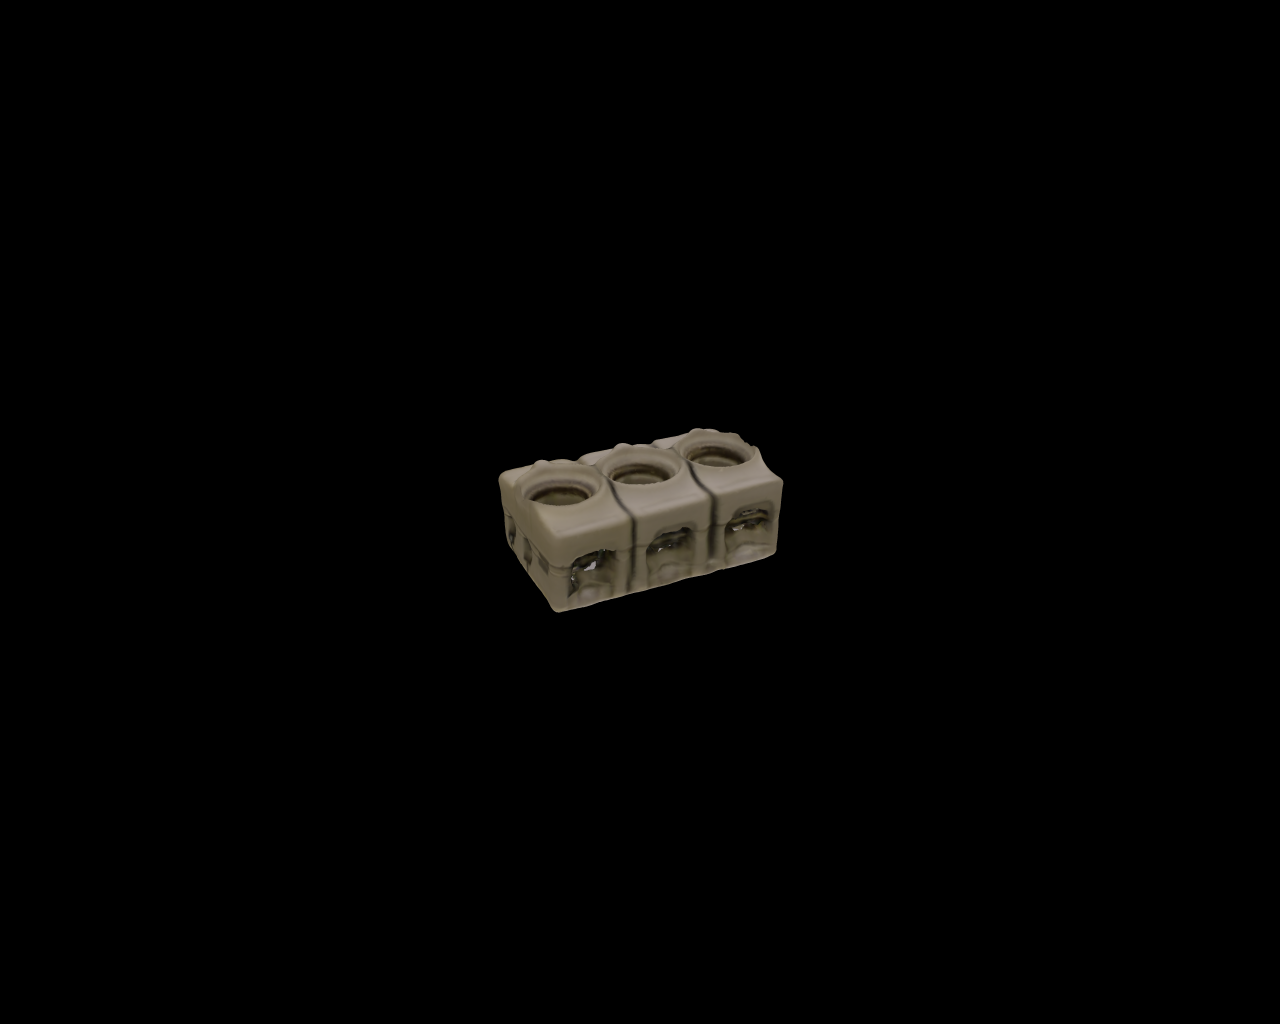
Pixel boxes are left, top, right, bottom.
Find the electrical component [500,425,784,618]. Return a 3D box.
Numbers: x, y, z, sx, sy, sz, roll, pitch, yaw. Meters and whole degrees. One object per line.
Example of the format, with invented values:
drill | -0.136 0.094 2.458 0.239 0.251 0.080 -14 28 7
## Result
electrical component | 0.001 -0.003 0.650 0.150 0.061 0.089 -13 32 -22
